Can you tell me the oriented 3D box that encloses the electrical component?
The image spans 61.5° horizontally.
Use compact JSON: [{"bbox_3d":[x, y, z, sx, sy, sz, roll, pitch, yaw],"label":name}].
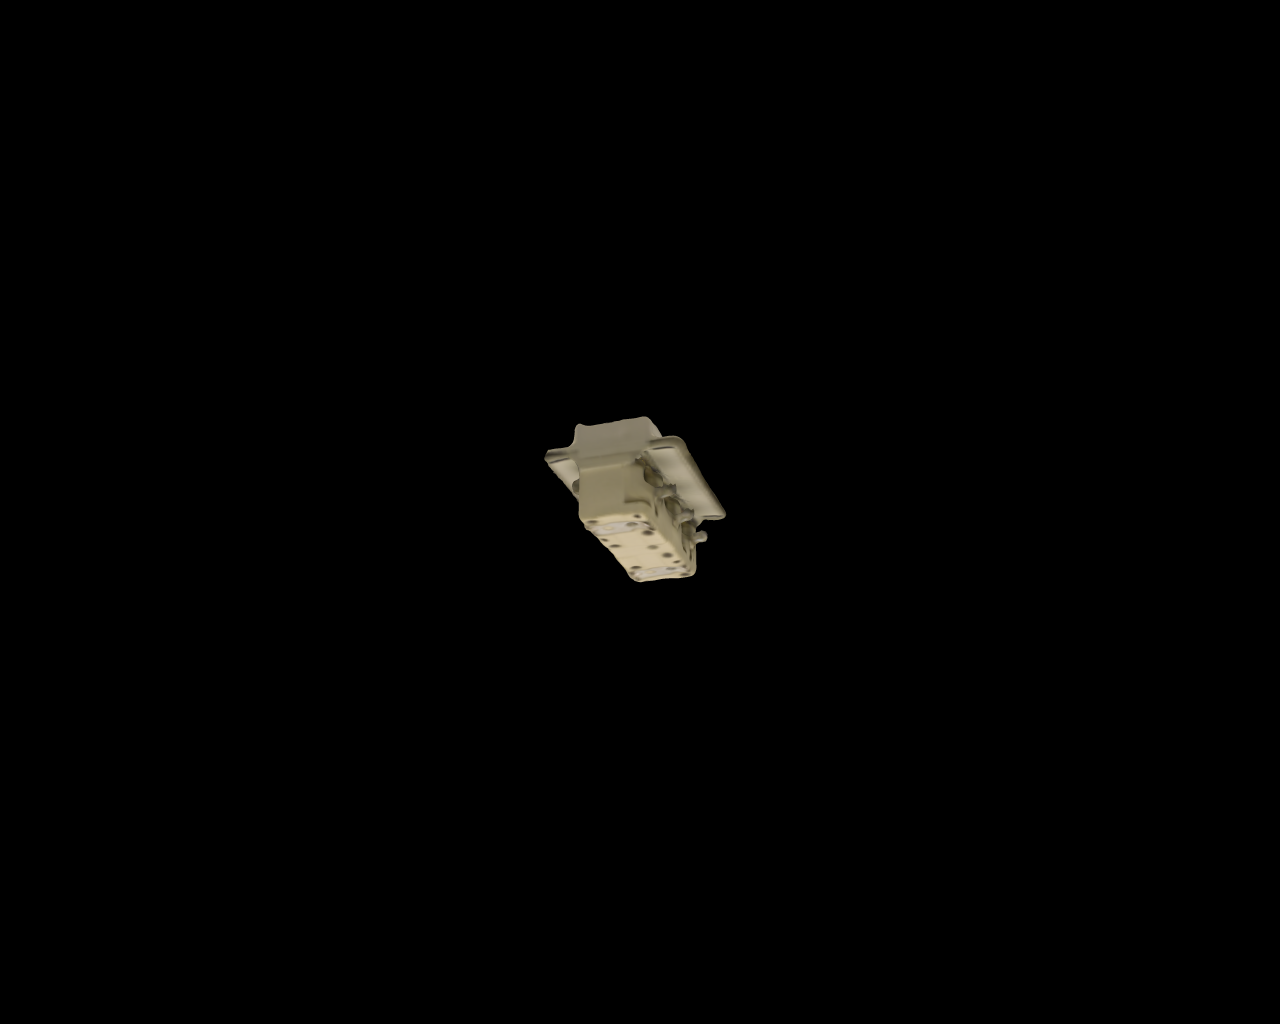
[{"bbox_3d":[0.001,-0.003,0.650,0.079,0.063,0.121,-6,-23,14],"label":"electrical component"}]
